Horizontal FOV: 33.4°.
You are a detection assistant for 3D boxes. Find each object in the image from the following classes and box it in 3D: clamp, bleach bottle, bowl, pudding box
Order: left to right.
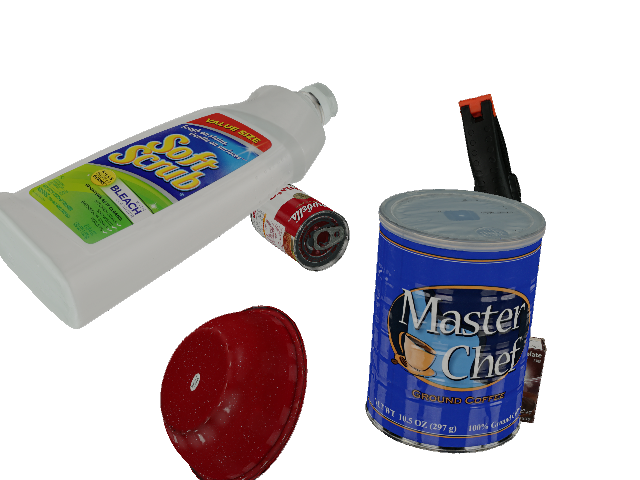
[{"bbox_3d":[-0.093,-0.045,0.730,0.250,0.068,0.103,-35,59,-28],"label":"bleach bottle"},{"bbox_3d":[-0.085,0.124,0.896,0.055,0.162,0.162,25,-16,-38],"label":"bowl"},{"bbox_3d":[0.182,0.144,1.158,0.113,0.090,0.039,6,23,4],"label":"pudding box"},{"bbox_3d":[0.147,-0.031,0.875,0.039,0.171,0.120,-17,20,12],"label":"clamp"}]

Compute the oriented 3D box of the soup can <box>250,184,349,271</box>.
[{"bbox_3d":[-0.023,-0.017,1.155,0.068,0.068,0.102,0,21,-33],"label":"soup can"}]

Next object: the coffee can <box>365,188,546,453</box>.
[{"bbox_3d":[0.084,0.048,0.681,0.103,0.140,0.103,3,19,-1],"label":"coffee can"}]
